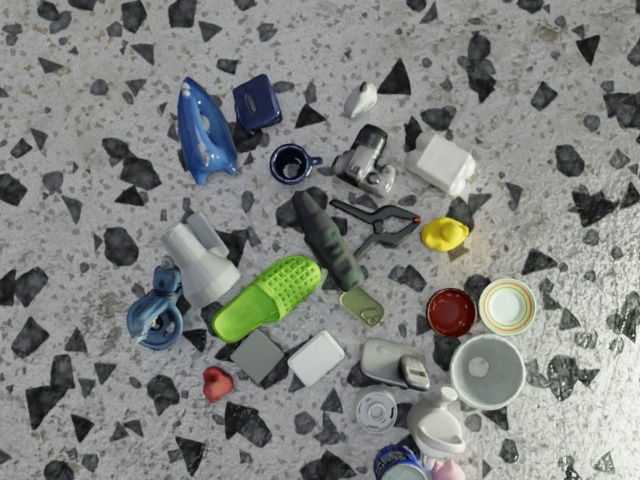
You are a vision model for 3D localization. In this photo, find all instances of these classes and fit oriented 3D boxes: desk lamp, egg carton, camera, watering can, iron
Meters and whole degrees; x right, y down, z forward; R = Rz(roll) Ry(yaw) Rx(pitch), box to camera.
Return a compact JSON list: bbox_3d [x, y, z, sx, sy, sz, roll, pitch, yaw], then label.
[{"bbox_3d":[-0.261,0.039,1.217,0.118,0.213,0.203,-36,88,-2],"label":"desk lamp"},{"bbox_3d":[0.274,-0.176,1.305,0.150,0.069,0.107,30,87,1],"label":"egg carton"},{"bbox_3d":[0.114,-0.183,1.288,0.143,0.101,0.137,27,87,1],"label":"camera"},{"bbox_3d":[0.247,0.402,1.217,0.101,0.194,0.173,-7,87,-1],"label":"watering can"},{"bbox_3d":[-0.271,-0.260,1.266,0.118,0.141,0.258,-18,88,-1],"label":"iron"}]

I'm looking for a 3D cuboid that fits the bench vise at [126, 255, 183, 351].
[{"bbox_3d":[-0.358,0.140,1.208,0.121,0.219,0.207,-7,87,-1],"label":"bench vise"}]

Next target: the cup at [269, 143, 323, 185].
[{"bbox_3d":[-0.052,-0.166,1.288,0.117,0.095,0.092,-9,87,-1],"label":"cup"}]

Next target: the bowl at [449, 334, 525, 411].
[{"bbox_3d":[0.364,0.290,1.283,0.167,0.074,0.167,0,87,-1],"label":"bowl"}]

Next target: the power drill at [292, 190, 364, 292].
[{"bbox_3d":[0.011,0.004,1.224,0.075,0.208,0.230,-33,88,-2],"label":"power drill"}]

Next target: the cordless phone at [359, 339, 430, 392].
[{"bbox_3d":[0.161,0.275,1.226,0.147,0.185,0.094,11,87,0],"label":"cordless phone"}]

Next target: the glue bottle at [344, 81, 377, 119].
[{"bbox_3d":[0.092,-0.316,1.257,0.078,0.173,0.037,-33,88,-2],"label":"glue bottle"}]

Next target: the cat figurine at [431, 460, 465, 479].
[{"bbox_3d":[0.273,0.539,1.249,0.067,0.117,0.128,24,87,1],"label":"cat figurine"}]

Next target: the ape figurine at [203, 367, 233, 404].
[{"bbox_3d":[-0.233,0.324,1.265,0.076,0.092,0.078,13,87,0],"label":"ape figurine"}]

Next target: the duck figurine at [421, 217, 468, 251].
[{"bbox_3d":[0.283,-0.015,1.290,0.104,0.086,0.077,-6,87,-1],"label":"duck figurine"}]

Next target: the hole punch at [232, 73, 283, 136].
[{"bbox_3d":[-0.144,-0.305,1.295,0.101,0.091,0.109,-20,88,-1],"label":"hole punch"}]
